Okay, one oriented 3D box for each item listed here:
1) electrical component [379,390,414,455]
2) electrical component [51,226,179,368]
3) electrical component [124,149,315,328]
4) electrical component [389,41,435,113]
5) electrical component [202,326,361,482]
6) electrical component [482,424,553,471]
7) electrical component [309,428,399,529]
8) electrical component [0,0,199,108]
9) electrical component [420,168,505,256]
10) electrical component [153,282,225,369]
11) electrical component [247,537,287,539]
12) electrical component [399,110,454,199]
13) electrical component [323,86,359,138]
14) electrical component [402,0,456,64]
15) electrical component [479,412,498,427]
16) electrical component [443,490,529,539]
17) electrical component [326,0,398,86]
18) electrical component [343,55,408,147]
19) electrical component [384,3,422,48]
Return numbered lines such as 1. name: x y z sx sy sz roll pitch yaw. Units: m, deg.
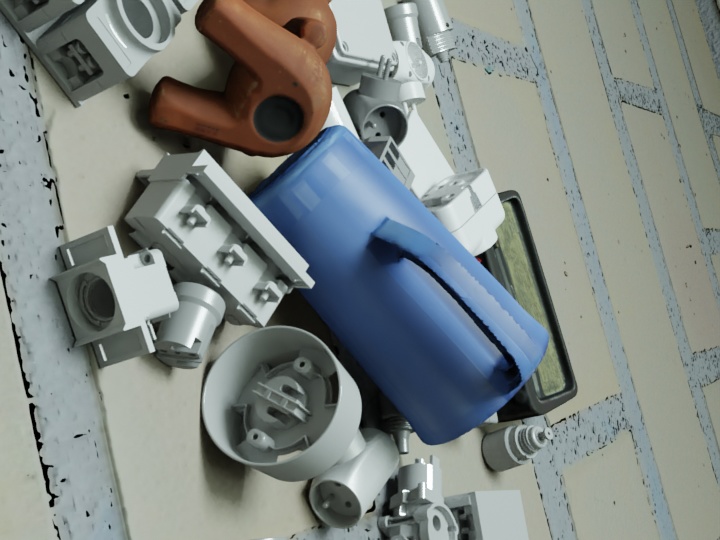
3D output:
1. electrical component: 0.034 0.126 0.918 0.035 0.035 0.061 26 54 -51
2. electrical component: -0.150 0.015 0.670 0.064 0.042 0.081 -21 93 -63
3. electrical component: -0.100 -0.018 0.745 0.121 0.079 0.063 49 59 -34
4. electrical component: 0.045 -0.188 1.092 0.077 0.044 0.079 -5 79 -59
5. electrical component: -0.051 0.093 0.738 0.064 0.099 0.099 47 38 -46
6. electrical component: 0.156 0.171 1.056 0.040 0.078 0.040 22 54 -34
7. electrical component: -0.011 0.143 0.824 0.079 0.044 0.077 65 31 -12
8. electrical component: -0.167 -0.212 0.744 0.105 0.060 0.186 55 34 -26
9. electrical component: 0.089 -0.045 0.983 0.095 0.054 0.059 -42 114 -46
10. electrical component: -0.115 0.038 0.717 0.040 0.040 0.046 46 44 -37
11. electrical component: -0.055 0.219 0.713 0.079 0.044 0.077 19 58 -54
12. electrical component: 0.044 -0.090 1.035 0.099 0.048 0.099 55 34 -27
13. electrical component: -0.024 -0.115 0.942 0.081 0.043 0.043 65 31 -12
14. electrical component: 0.080 -0.269 1.195 0.043 0.043 0.081 -27 98 -59
15. electrical component: 0.086 0.112 0.996 0.077 0.047 0.065 16 61 -55
16. electrical component: 0.106 0.270 0.930 0.089 0.062 0.150 16 61 -55
17. electrical component: -0.025 -0.232 0.990 0.109 0.056 0.108 -7 81 -59
18. electrical component: 0.015 -0.153 0.971 0.043 0.077 0.079 7 108 -19
19. electrical component: 0.045 -0.253 1.133 0.040 0.040 0.046 -16 93 -60
